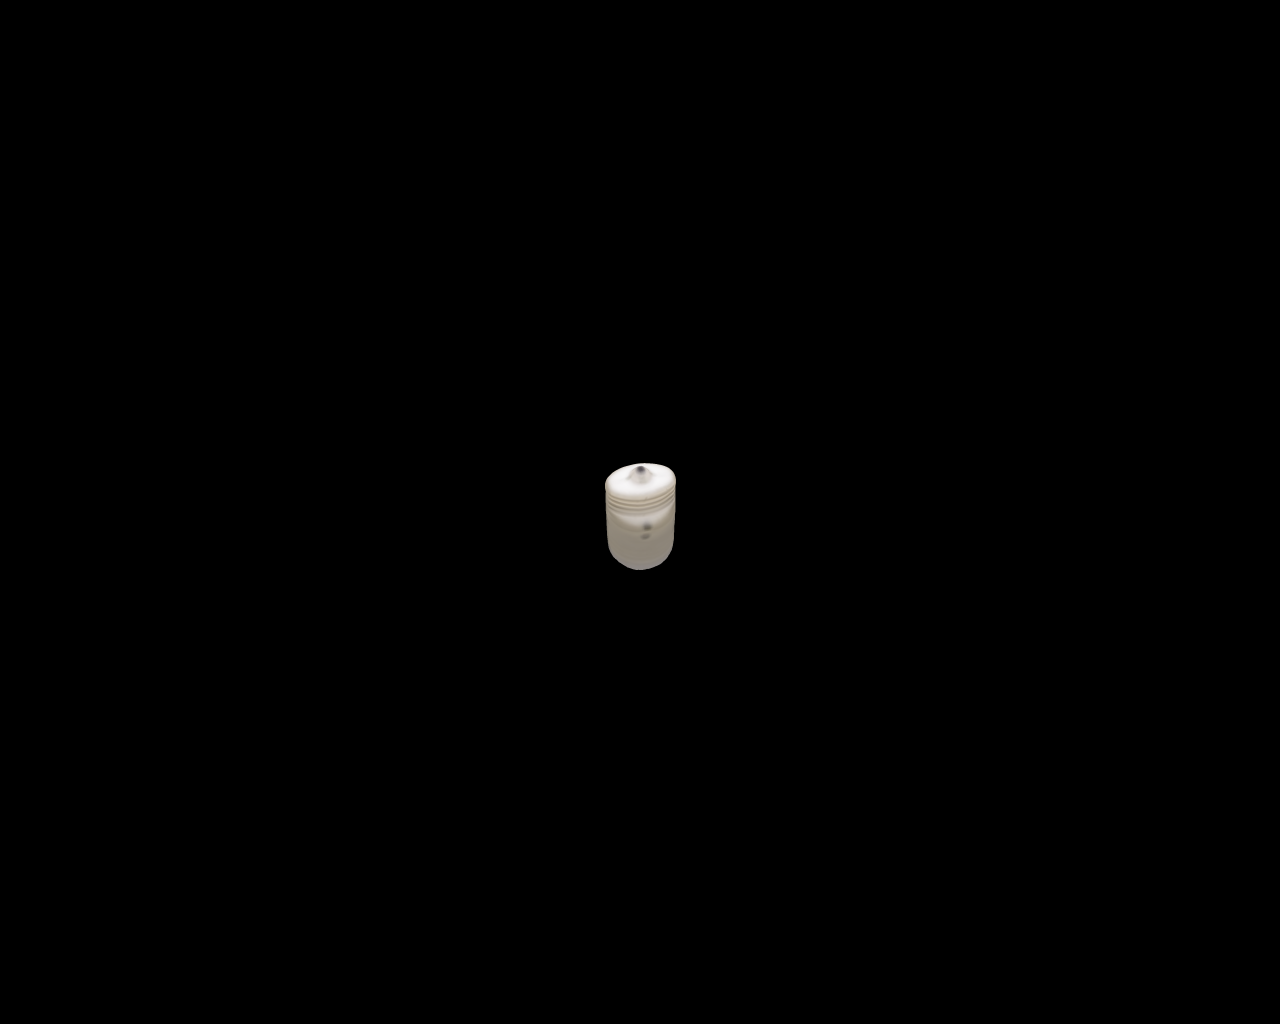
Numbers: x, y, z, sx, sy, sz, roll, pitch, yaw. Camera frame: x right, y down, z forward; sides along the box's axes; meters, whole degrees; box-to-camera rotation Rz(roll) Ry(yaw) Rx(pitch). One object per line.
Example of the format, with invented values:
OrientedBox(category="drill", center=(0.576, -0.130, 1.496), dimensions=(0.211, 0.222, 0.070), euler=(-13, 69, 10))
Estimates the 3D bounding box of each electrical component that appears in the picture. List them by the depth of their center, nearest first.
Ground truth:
OrientedBox(category="electrical component", center=(0.001, -0.003, 0.650), dimensions=(0.043, 0.043, 0.080), euler=(0, -36, 0))
